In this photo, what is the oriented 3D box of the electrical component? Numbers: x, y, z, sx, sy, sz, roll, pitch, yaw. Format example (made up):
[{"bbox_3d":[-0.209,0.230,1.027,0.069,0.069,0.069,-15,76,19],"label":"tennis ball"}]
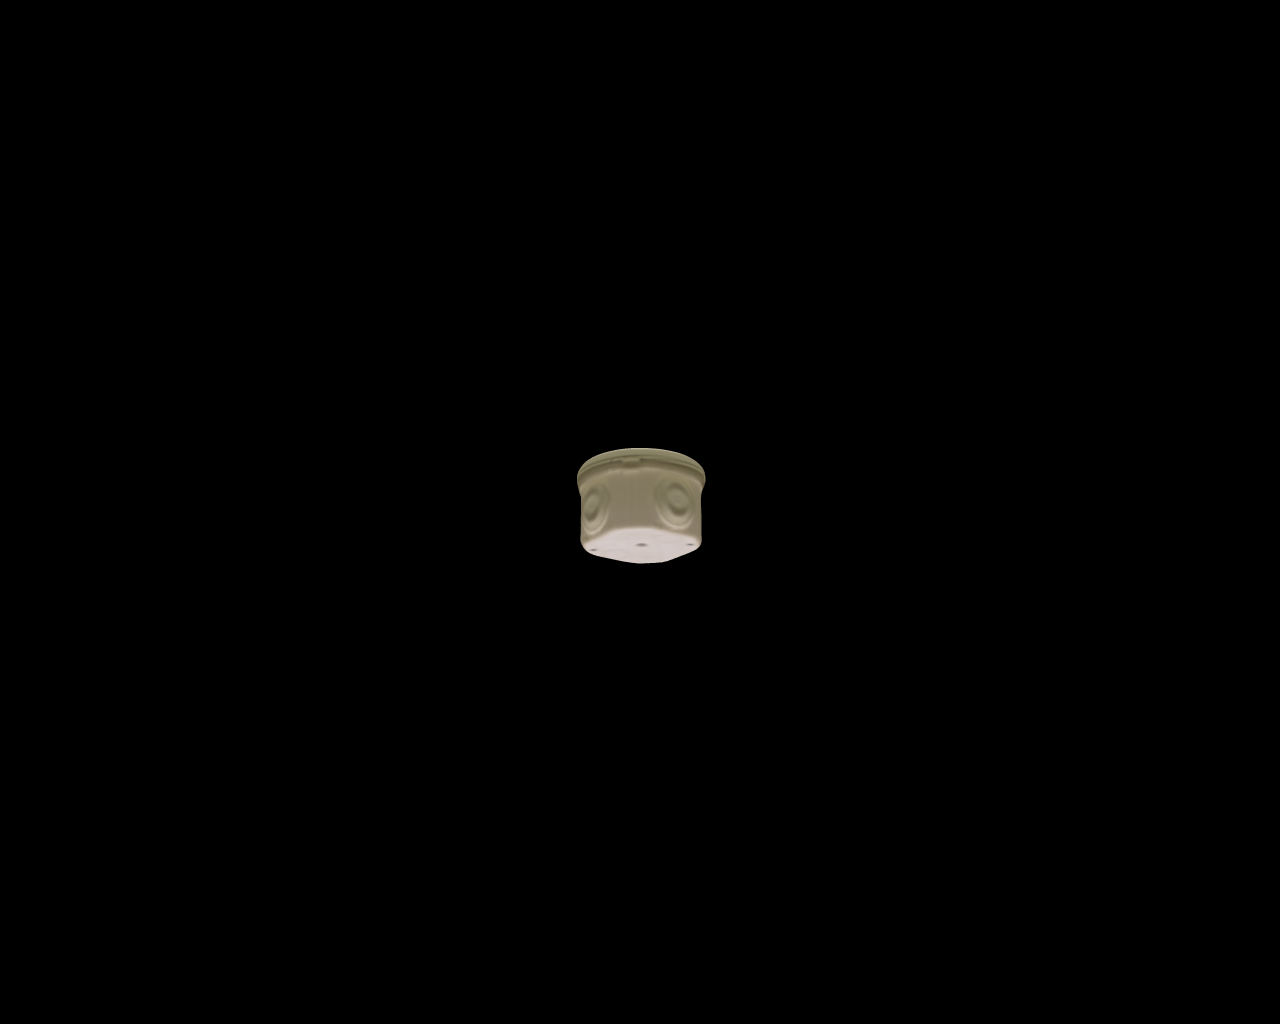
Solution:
[{"bbox_3d":[0.001,-0.003,0.650,0.080,0.051,0.080,0,-20,0],"label":"electrical component"}]
